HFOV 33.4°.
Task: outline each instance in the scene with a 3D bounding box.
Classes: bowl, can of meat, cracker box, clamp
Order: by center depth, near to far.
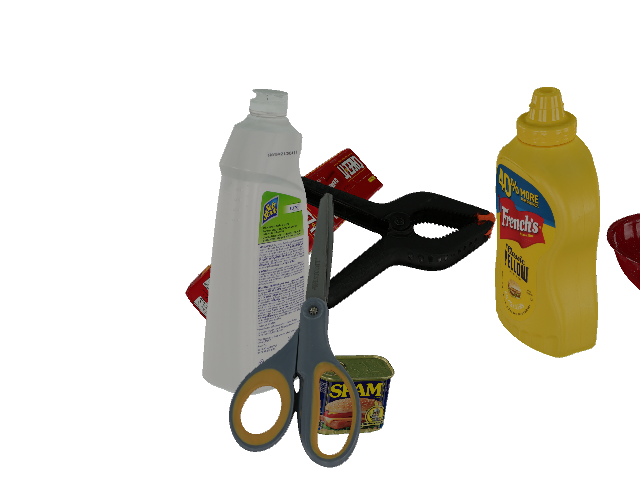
[{"bbox_3d":[0.073,0.001,1.065,0.210,0.164,0.036,1,-40,-6],"label":"clamp"},{"bbox_3d":[0.390,0.024,1.156,0.162,0.055,0.162,0,26,0],"label":"bowl"},{"bbox_3d":[-0.044,-0.003,1.255,0.214,0.072,0.164,-42,0,29],"label":"cracker box"},{"bbox_3d":[0.036,0.195,1.349,0.102,0.084,0.057,0,23,-16],"label":"can of meat"}]

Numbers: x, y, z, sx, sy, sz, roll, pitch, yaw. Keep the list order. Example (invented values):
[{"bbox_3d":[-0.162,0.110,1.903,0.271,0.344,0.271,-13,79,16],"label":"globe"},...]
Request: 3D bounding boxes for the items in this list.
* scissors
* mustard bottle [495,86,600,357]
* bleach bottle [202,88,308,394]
[{"bbox_3d":[-0.022,0.061,0.728,0.096,0.202,0.016,-12,-31,3],"label":"scissors"},{"bbox_3d":[0.162,-0.017,0.770,0.058,0.192,0.096,-13,28,-16],"label":"mustard bottle"},{"bbox_3d":[-0.047,-0.001,0.903,0.068,0.251,0.102,15,17,33],"label":"bleach bottle"}]
